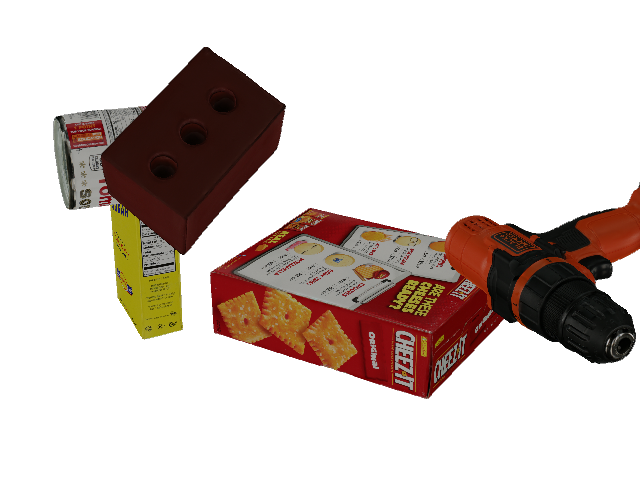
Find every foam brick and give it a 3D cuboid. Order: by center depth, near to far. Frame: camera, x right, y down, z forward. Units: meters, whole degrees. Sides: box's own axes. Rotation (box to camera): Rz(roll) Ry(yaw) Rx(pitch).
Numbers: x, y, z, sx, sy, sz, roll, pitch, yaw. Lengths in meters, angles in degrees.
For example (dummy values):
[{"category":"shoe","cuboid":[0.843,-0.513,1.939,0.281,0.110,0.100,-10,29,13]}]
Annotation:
[{"category":"foam brick","cuboid":[-0.062,-0.043,0.523,0.053,0.078,0.051,37,-18,6]}]

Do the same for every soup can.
[{"category":"soup can","cuboid":[-0.133,-0.061,0.757,0.102,0.068,0.069,-9,3,-19]}]

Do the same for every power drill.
[{"category":"power drill","cuboid":[0.206,0.016,0.748,0.187,0.057,0.185,-12,28,-22]}]

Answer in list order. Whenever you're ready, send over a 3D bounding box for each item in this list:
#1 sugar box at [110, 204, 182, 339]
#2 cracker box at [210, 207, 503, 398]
[{"category":"sugar box","cuboid":[-0.161,-0.010,0.966,0.048,0.176,0.093,-13,27,-22]},{"category":"cracker box","cuboid":[0.036,0.049,0.936,0.214,0.072,0.163,14,29,29]}]
